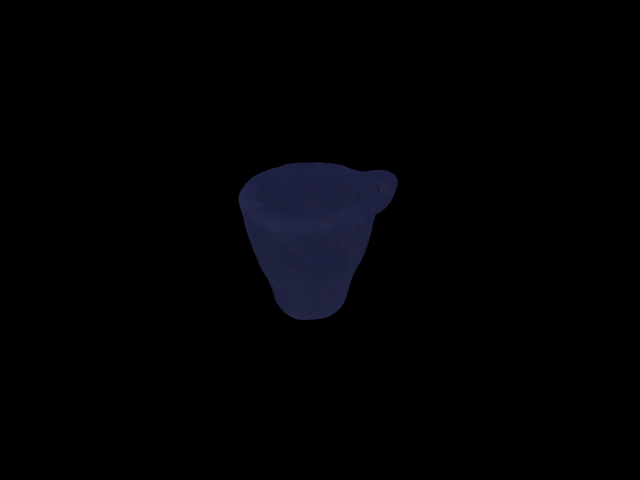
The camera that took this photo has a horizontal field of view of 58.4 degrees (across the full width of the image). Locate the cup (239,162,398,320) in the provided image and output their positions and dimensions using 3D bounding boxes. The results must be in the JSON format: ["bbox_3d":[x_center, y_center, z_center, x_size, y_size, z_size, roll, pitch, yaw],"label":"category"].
[{"bbox_3d":[0.004,0.001,0.400,0.118,0.095,0.091,-19,36,-29],"label":"cup"}]
